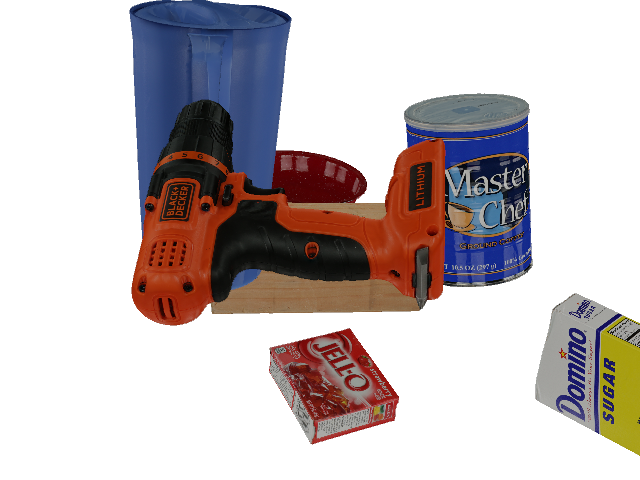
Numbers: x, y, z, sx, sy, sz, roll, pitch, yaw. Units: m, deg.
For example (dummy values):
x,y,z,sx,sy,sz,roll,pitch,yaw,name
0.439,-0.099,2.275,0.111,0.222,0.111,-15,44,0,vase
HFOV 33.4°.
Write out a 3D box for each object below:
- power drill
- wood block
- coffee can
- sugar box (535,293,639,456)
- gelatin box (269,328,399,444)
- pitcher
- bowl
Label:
x,y,z,sx,sy,sz,roll,pitch,yaw,name
-0.016,-0.024,0.666,0.188,0.184,0.057,-1,-43,6,power drill
-0.007,0.016,1.064,0.206,0.091,0.090,0,19,-8,wood block
0.126,-0.044,0.904,0.103,0.140,0.103,-5,20,2,coffee can
0.256,0.120,0.832,0.176,0.093,0.048,25,34,32,sugar box
0.009,0.112,0.840,0.073,0.030,0.089,-11,40,-22,gelatin box
-0.098,-0.078,0.914,0.145,0.243,0.148,20,27,35,pitcher
-0.028,-0.052,1.266,0.162,0.055,0.162,6,26,-3,bowl
